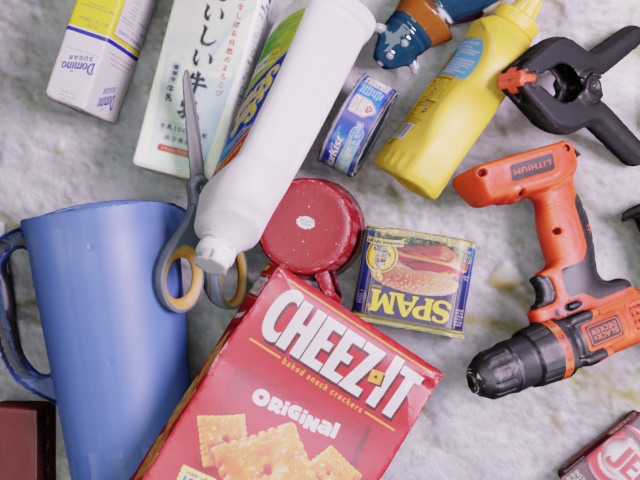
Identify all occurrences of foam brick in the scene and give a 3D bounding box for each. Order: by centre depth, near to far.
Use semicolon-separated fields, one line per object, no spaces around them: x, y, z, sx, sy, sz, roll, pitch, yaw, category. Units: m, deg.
-0.269;0.184;0.955;0.051;0.053;0.078;-1;89;6;foam brick

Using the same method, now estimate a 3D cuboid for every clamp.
0.217;-0.134;0.880;0.171;0.039;0.120;12;75;-37;clamp

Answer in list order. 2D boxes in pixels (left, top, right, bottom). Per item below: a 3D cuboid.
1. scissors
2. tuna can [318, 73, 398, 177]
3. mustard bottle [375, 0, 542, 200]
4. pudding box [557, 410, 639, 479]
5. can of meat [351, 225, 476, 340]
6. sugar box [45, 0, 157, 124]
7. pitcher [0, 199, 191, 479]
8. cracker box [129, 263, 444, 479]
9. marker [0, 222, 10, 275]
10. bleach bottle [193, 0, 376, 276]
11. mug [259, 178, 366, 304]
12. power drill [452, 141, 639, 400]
-0.112;-0.028;0.872;0.096;0.016;0.202;-30;111;-35;scissors
0.033;-0.097;0.913;0.034;0.086;0.086;29;91;5;tuna can
0.124;-0.127;0.899;0.058;0.096;0.191;35;92;-13;mustard bottle
0.271;0.214;0.901;0.090;0.039;0.113;-40;85;3;pudding box
0.080;0.036;0.919;0.102;0.057;0.084;10;87;6;can of meat
-0.182;-0.195;0.936;0.048;0.093;0.176;21;90;7;sugar box
-0.184;0.089;0.914;0.149;0.144;0.243;-7;91;47;pitcher
-0.027;0.150;0.848;0.164;0.072;0.213;34;85;-9;cracker box
-0.292;0.044;0.979;0.020;0.020;0.121;-8;88;6;marker
-0.038;-0.086;0.864;0.068;0.103;0.250;33;61;-21;bleach bottle
-0.006;0.001;0.916;0.093;0.081;0.117;-16;87;5;mug
0.177;0.023;0.881;0.184;0.057;0.187;-18;87;-23;power drill
